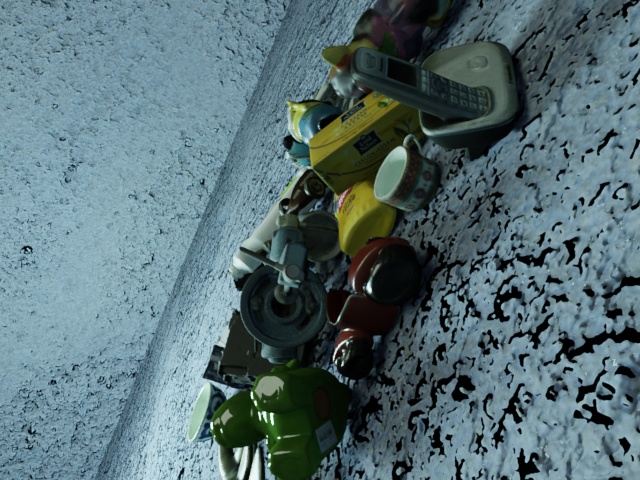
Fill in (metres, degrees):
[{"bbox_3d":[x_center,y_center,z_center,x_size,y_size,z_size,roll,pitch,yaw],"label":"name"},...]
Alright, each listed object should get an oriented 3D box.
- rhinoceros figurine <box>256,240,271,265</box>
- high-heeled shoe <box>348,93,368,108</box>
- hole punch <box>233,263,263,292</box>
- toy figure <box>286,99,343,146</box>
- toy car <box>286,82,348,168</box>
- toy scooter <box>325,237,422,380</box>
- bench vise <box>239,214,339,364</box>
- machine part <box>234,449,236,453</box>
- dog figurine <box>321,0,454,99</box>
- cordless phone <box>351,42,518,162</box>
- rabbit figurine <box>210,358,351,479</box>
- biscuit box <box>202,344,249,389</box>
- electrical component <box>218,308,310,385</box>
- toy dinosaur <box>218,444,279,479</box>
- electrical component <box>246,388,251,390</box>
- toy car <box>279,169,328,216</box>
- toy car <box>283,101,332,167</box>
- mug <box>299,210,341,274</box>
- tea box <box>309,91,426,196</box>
[{"bbox_3d":[-0.059,0.055,0.935,0.073,0.112,0.190,-19,18,8],"label":"rhinoceros figurine"},{"bbox_3d":[0.090,-0.277,0.896,0.145,0.086,0.248,-67,-17,-87],"label":"high-heeled shoe"},{"bbox_3d":[-0.105,0.078,1.096,0.116,0.092,0.142,-39,18,0],"label":"hole punch"},{"bbox_3d":[0.000,-0.202,0.944,0.180,0.089,0.082,-144,53,-61],"label":"toy figure"},{"bbox_3d":[-0.006,-0.243,1.165,0.201,0.073,0.056,-59,20,24],"label":"toy car"},{"bbox_3d":[0.054,0.067,0.665,0.135,0.075,0.183,-116,46,-67],"label":"toy scooter"},{"bbox_3d":[-0.041,0.050,0.731,0.240,0.129,0.223,110,176,-71],"label":"bench vise"},{"bbox_3d":[-0.134,0.393,0.864,0.139,0.039,0.084,-103,35,-60],"label":"machine part"},{"bbox_3d":[0.095,-0.303,0.792,0.219,0.108,0.191,-51,1,-39],"label":"dog figurine"},{"bbox_3d":[0.118,-0.178,0.588,0.088,0.184,0.146,128,156,-50],"label":"cordless phone"},{"bbox_3d":[-0.058,0.207,0.672,0.170,0.121,0.159,-18,5,31],"label":"rabbit figurine"},{"bbox_3d":[-0.159,0.232,0.976,0.202,0.063,0.059,97,-170,-75],"label":"biscuit box"},{"bbox_3d":[-0.084,0.170,0.849,0.058,0.134,0.115,69,-155,-56],"label":"electrical component"},{"bbox_3d":[-0.092,0.368,0.696,0.198,0.105,0.472,-61,28,-3],"label":"toy dinosaur"},{"bbox_3d":[-0.138,0.322,0.984,0.063,0.021,0.094,-59,20,23],"label":"electrical component"},{"bbox_3d":[-0.002,-0.102,0.917,0.089,0.053,0.202,-30,10,43],"label":"toy car"},{"bbox_3d":[-0.012,-0.202,1.085,0.102,0.109,0.162,73,-169,-51],"label":"toy car"},{"bbox_3d":[-0.002,-0.003,0.907,0.107,0.081,0.109,-116,13,-76],"label":"mug"},{"bbox_3d":[0.069,-0.152,0.779,0.169,0.068,0.098,-36,31,17],"label":"tea box"}]
